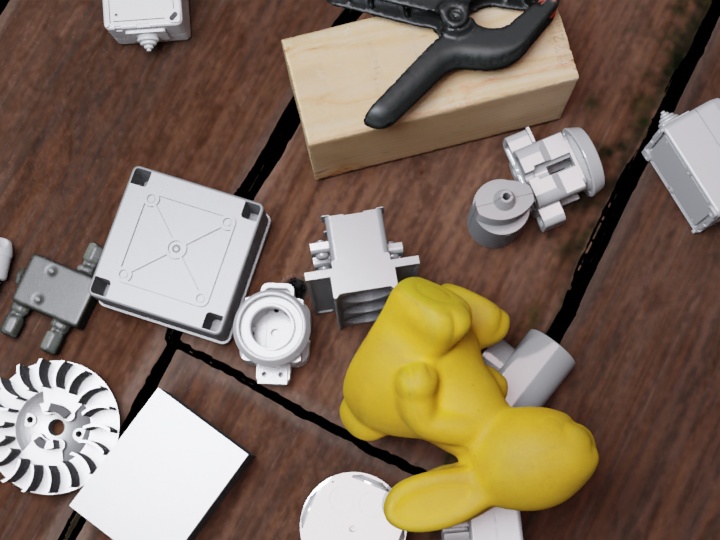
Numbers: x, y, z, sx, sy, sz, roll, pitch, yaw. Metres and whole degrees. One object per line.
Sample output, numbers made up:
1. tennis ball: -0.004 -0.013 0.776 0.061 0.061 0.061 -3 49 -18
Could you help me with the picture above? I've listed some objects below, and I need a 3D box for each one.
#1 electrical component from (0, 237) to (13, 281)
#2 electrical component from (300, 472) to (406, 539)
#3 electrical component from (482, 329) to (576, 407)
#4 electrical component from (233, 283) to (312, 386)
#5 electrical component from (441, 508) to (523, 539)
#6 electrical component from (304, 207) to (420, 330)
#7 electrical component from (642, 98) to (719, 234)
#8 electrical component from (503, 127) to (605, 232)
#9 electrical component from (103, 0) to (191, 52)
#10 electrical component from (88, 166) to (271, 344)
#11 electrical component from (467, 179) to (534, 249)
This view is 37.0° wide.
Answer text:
1. electrical component: -0.293 0.004 0.839 0.035 0.035 0.061 9 82 2
2. electrical component: -0.005 0.189 0.792 0.080 0.051 0.080 0 79 1
3. electrical component: 0.109 0.076 0.816 0.079 0.044 0.077 39 81 7
4. electrical component: -0.065 0.047 0.817 0.058 0.057 0.078 2 79 1
5. electrical component: 0.079 0.190 0.793 0.076 0.047 0.083 -5 79 0
6. electrical component: 0.000 0.000 0.793 0.079 0.121 0.063 -9 77 -1
7. electrical component: 0.269 -0.088 0.838 0.061 0.061 0.096 -29 80 -5
8. electrical component: 0.154 -0.077 0.840 0.057 0.058 0.078 -23 80 -1
9. electrical component: -0.172 -0.222 0.871 0.062 0.061 0.096 -4 87 0
10. electrical component: -0.137 -0.011 0.829 0.109 0.056 0.108 17 80 4
11. electrical component: 0.107 -0.046 0.821 0.043 0.081 0.043 0 79 0
